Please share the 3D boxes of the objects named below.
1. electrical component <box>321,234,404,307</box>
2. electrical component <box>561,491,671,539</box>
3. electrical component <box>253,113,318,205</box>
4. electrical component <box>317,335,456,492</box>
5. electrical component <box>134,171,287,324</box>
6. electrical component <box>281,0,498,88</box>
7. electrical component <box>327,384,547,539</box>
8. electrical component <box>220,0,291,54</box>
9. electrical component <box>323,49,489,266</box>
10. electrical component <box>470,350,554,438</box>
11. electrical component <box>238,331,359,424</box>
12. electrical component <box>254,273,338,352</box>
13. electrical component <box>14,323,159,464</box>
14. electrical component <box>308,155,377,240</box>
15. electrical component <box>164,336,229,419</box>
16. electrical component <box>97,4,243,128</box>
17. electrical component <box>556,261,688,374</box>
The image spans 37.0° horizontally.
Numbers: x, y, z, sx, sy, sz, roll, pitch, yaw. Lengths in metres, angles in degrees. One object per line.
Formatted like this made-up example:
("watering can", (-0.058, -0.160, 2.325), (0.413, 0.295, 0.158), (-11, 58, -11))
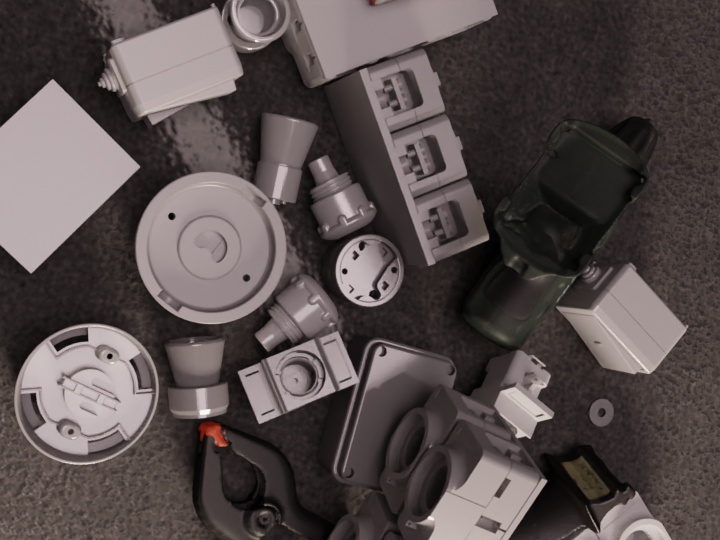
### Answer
("electrical component", (0.000, 0.000, 0.833), (0.055, 0.047, 0.055), (-1, 92, -19))
("electrical component", (0.184, 0.257, 0.895), (0.150, 0.062, 0.089), (-35, 102, -15))
("electrical component", (-0.060, -0.082, 0.814), (0.044, 0.044, 0.065), (11, 92, -19))
("electrical component", (0.021, 0.113, 0.838), (0.078, 0.057, 0.113), (17, 86, -19))
("electrical component", (-0.113, -0.016, 0.786), (0.108, 0.060, 0.108), (-1, 92, -19))
("electrical component", (0.015, -0.208, 0.825), (0.150, 0.062, 0.089), (-24, 99, -17))
("electrical component", (0.040, 0.186, 0.762), (0.060, 0.105, 0.186), (26, 102, -21))
("electrical component", (-0.080, -0.186, 0.796), (0.045, 0.055, 0.045), (0, 92, -19))
("electrical component", (0.038, -0.084, 0.821), (0.062, 0.089, 0.150), (-23, 98, -17))
("electrical component", (0.119, 0.102, 0.866), (0.042, 0.081, 0.063), (41, 57, -16))
("electrical component", (-0.047, 0.082, 0.808), (0.081, 0.064, 0.042), (-21, 83, -13))
("electrical component", (-0.051, 0.036, 0.819), (0.062, 0.048, 0.048), (-39, 103, -6))
("electrical component", (-0.193, 0.085, 0.760), (0.099, 0.064, 0.099), (-1, 92, -19))
("electrical component", (-0.019, -0.057, 0.827), (0.048, 0.048, 0.062), (-27, 92, -16))
("electrical component", (-0.120, 0.079, 0.795), (0.045, 0.045, 0.055), (-5, 93, -19))
("electrical component", (-0.140, -0.141, 0.773), (0.096, 0.062, 0.061), (-25, 99, -17))
("electrical component", (0.211, 0.037, 0.898), (0.096, 0.062, 0.061), (45, 78, -14))
